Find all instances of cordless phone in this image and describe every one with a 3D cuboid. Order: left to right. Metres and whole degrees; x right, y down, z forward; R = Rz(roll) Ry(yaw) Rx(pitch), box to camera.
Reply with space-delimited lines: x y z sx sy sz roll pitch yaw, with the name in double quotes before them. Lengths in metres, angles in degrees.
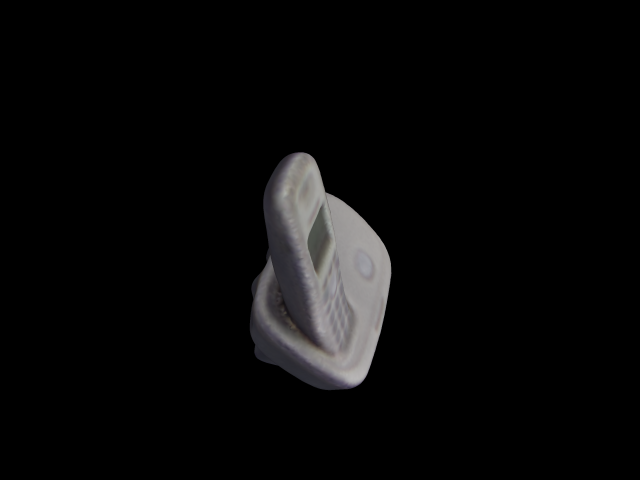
"cordless phone" 0.004 0.001 0.400 0.094 0.185 0.147 9 46 9
